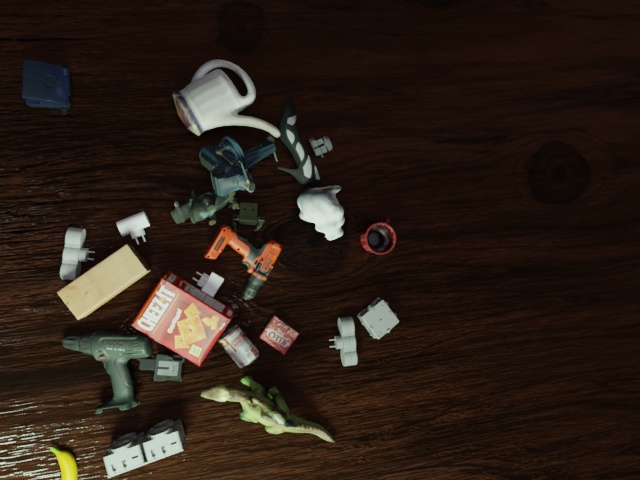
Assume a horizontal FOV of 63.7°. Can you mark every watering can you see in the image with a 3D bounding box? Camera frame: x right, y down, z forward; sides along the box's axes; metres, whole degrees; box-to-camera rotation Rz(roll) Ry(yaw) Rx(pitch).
[{"bbox_3d":[-0.269,-0.363,1.414,0.225,0.102,0.353,-32,64,-6],"label":"watering can"}]

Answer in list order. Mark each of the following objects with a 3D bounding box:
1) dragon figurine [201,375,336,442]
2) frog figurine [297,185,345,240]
[{"bbox_3d":[-0.114,0.463,1.347,0.409,0.241,0.123,25,78,-7],"label":"dragon figurine"},{"bbox_3d":[0.004,-0.074,1.479,0.137,0.123,0.159,-3,97,21],"label":"frog figurine"}]
